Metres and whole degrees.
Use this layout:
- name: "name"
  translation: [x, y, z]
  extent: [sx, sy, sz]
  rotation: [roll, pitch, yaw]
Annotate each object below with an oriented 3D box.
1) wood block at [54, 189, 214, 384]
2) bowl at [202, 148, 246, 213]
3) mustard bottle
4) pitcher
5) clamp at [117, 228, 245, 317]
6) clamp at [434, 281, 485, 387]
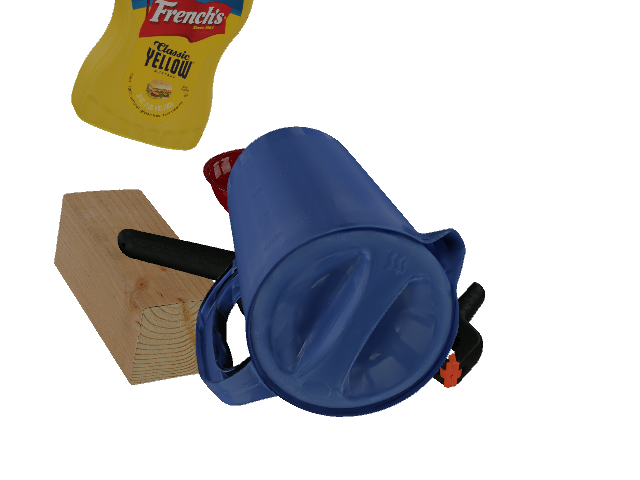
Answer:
- name: "wood block"
  translation: [-0.185, 0.039, 1.068]
  extent: [0.090, 0.091, 0.206]
  rotation: [-6, 35, -34]
- name: "bowl"
  translation: [-0.063, -0.059, 1.293]
  extent: [0.162, 0.055, 0.162]
  rotation: [4, 26, -2]
- name: "mustard bottle"
  translation: [-0.099, -0.163, 0.746]
  extent: [0.096, 0.192, 0.058]
  rotation: [15, 20, -27]
- name: "pitcher"
  translation: [-0.010, 0.011, 0.751]
  extent: [0.149, 0.145, 0.243]
  rotation: [6, 22, -14]
- name: "clamp"
  translation: [-0.061, 0.024, 0.923]
  extent: [0.164, 0.210, 0.036]
  rotation: [-29, -25, -33]
- name: "clamp"
  translation: [0.128, 0.087, 1.076]
  extent: [0.120, 0.039, 0.171]
  rotation: [-9, 31, -9]
